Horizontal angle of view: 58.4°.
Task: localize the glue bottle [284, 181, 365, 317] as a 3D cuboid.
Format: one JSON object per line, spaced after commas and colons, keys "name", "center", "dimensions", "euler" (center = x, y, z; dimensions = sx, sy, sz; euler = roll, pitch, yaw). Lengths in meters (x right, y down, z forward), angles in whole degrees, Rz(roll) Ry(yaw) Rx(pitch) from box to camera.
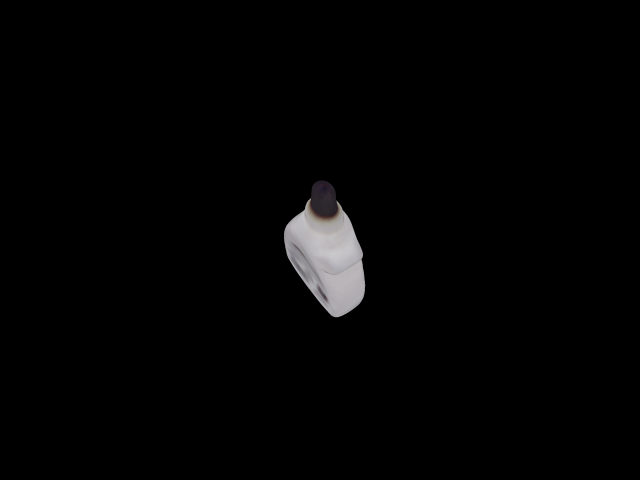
{"name": "glue bottle", "center": [0.004, 0.001, 0.400], "dimensions": [0.037, 0.173, 0.078], "euler": [-33, 73, -11]}
